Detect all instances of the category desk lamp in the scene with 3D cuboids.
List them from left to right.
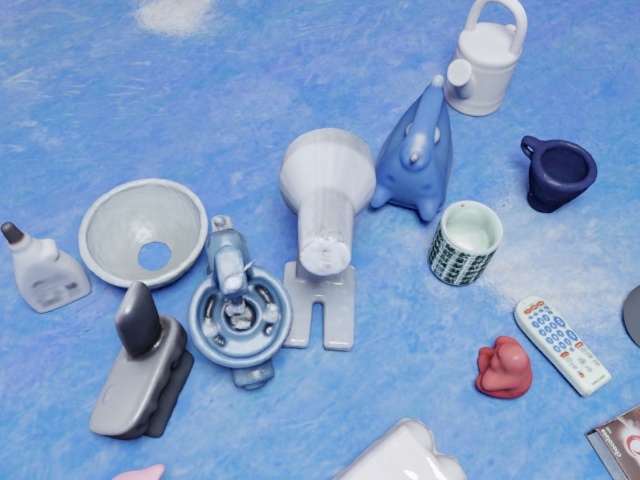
[{"bbox_3d":[0.006,0.003,0.701,0.118,0.213,0.203,2,58,0],"label":"desk lamp"}]

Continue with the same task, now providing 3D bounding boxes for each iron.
[{"bbox_3d":[0.153,-0.161,0.849,0.118,0.141,0.258,15,59,7],"label":"iron"}]

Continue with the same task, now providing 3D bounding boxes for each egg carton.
[{"bbox_3d":[0.082,0.274,0.622,0.150,0.069,0.107,-35,66,-21],"label":"egg carton"}]

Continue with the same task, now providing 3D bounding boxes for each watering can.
[{"bbox_3d":[0.262,-0.293,0.903,0.100,0.194,0.173,17,59,9],"label":"watering can"}]

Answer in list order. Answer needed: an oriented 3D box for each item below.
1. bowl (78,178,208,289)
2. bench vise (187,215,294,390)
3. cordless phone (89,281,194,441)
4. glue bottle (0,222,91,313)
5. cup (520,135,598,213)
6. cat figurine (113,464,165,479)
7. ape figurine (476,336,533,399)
[{"bbox_3d":[-0.230,0.003,0.773,0.167,0.075,0.167,1,58,-1],"label":"bowl"},{"bbox_3d":[-0.111,0.051,0.663,0.122,0.220,0.207,-28,63,-18],"label":"bench vise"},{"bbox_3d":[-0.210,0.134,0.629,0.094,0.185,0.147,11,59,5],"label":"cordless phone"},{"bbox_3d":[-0.342,0.029,0.695,0.078,0.173,0.037,-23,62,-15],"label":"glue bottle"},{"bbox_3d":[0.332,-0.092,0.840,0.092,0.095,0.117,-36,66,-21],"label":"cup"},{"bbox_3d":[-0.210,0.280,0.579,0.128,0.118,0.067,-19,61,-13],"label":"cat figurine"},{"bbox_3d":[0.224,0.150,0.689,0.078,0.092,0.076,-35,65,-21],"label":"ape figurine"}]
